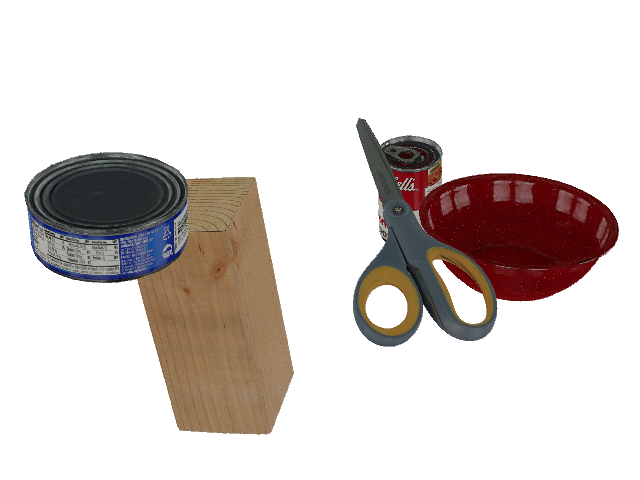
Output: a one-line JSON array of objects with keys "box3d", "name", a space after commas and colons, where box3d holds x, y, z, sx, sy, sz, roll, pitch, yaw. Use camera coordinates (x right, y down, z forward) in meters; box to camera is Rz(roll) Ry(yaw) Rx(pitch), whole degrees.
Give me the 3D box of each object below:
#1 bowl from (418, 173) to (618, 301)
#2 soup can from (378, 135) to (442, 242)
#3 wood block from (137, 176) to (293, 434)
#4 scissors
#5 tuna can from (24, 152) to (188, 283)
[{"box3d": [0.160, 0.003, 0.882, 0.162, 0.055, 0.162, 1, 30, -1], "name": "bowl"}, {"box3d": [0.094, -0.051, 1.134, 0.068, 0.102, 0.068, -2, 36, 2], "name": "soup can"}, {"box3d": [-0.091, 0.058, 0.919, 0.090, 0.206, 0.090, 0, 31, 16], "name": "wood block"}, {"box3d": [0.038, -0.004, 0.697, 0.096, 0.016, 0.202, -24, 52, -17], "name": "scissors"}, {"box3d": [-0.114, -0.013, 0.575, 0.086, 0.034, 0.086, 2, 32, -2], "name": "tuna can"}]
